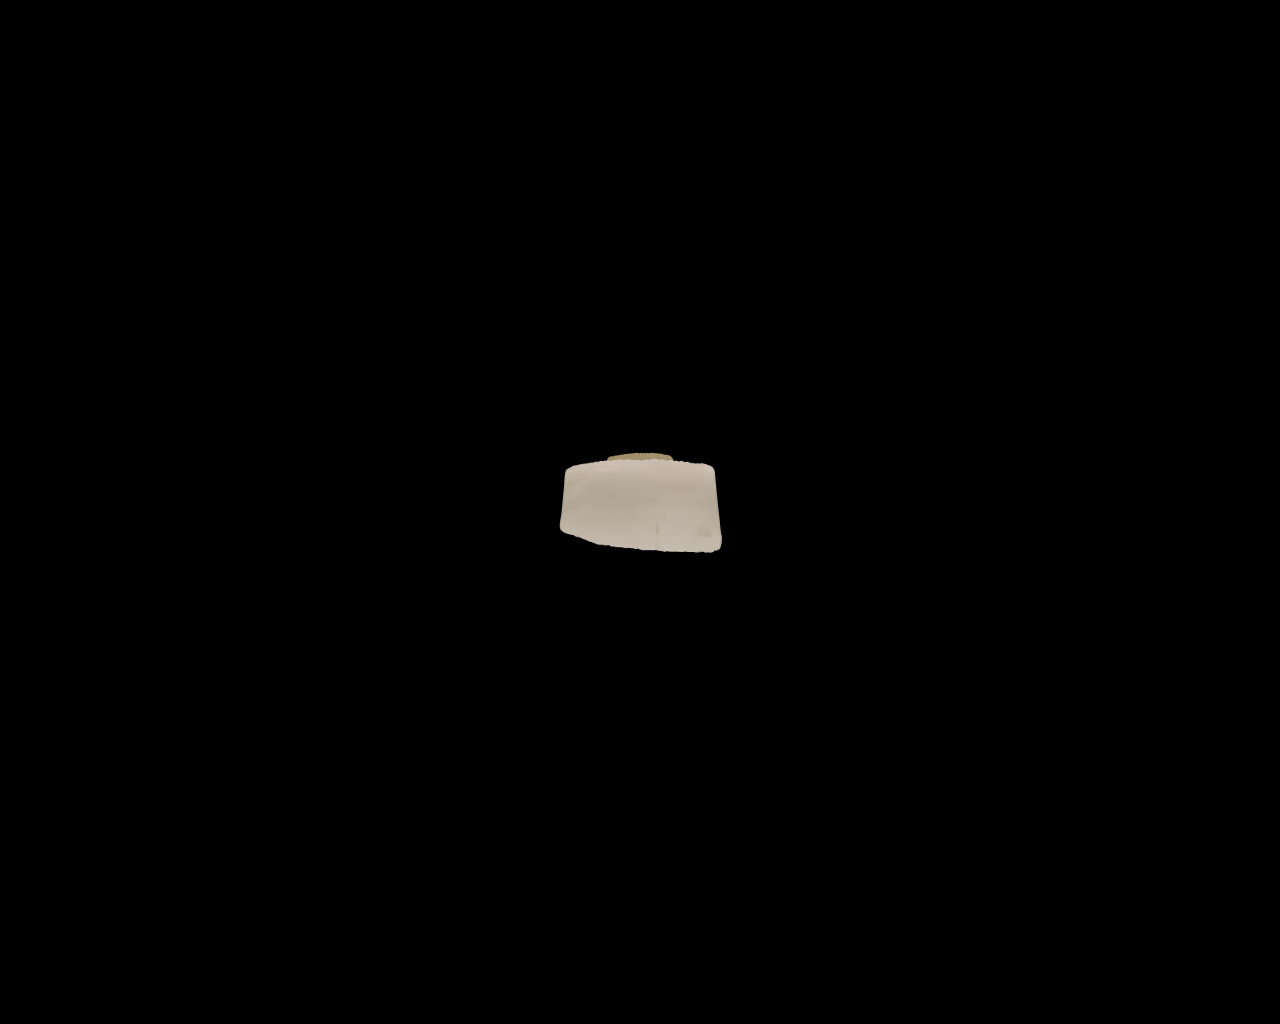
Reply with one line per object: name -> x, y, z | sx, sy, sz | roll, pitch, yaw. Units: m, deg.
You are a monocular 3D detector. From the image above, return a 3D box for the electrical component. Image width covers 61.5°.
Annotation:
electrical component -> 0.001, -0.003, 0.650 | 0.099, 0.064, 0.099 | 0, -4, 0
